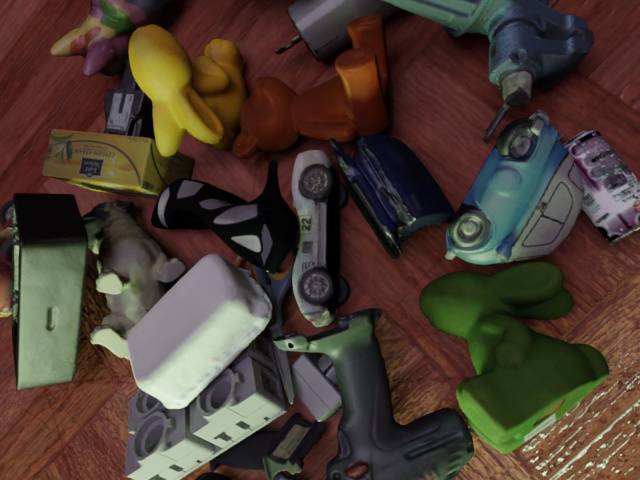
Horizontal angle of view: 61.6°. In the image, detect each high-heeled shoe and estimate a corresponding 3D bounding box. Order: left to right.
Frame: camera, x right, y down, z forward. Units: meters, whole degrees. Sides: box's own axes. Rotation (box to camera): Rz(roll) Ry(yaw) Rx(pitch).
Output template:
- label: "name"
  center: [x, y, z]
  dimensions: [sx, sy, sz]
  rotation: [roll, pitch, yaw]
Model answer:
- label: "high-heeled shoe"
  center: [-0.124, -0.005, 0.629]
  dimensions: [0.249, 0.086, 0.145]
  rotation: [-19, 56, 36]

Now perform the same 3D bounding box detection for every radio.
- label: "radio"
  center: [-0.345, 0.060, 0.673]
  dimensions: [0.131, 0.073, 0.229]
  rotation: [49, 129, 44]

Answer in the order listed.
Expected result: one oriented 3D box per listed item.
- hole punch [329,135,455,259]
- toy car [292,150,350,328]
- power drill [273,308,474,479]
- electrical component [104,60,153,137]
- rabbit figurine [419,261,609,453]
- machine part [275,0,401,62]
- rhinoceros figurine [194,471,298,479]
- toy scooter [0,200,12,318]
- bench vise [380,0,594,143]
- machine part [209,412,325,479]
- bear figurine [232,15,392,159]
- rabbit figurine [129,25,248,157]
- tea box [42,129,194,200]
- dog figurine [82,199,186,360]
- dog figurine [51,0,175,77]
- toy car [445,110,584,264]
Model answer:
- label: "hole punch"
  center: [0.082, -0.053, 0.573]
  dimensions: [0.092, 0.115, 0.142]
  rotation: [-30, 72, 6]
- label: "toy car"
  center: [-0.001, -0.002, 0.614]
  dimensions: [0.056, 0.073, 0.201]
  rotation: [-3, 80, 17]
- label: "power drill"
  center: [0.022, 0.181, 0.522]
  dimensions: [0.232, 0.086, 0.207]
  rotation: [-19, 79, -9]
- label: "electrical component"
  center: [-0.266, -0.190, 0.763]
  dimensions: [0.075, 0.047, 0.119]
  rotation: [6, 83, 22]
- label: "rabbit figurine"
  center: [0.170, 0.087, 0.514]
  dimensions: [0.159, 0.121, 0.170]
  rotation: [-40, 55, 7]
- label: "machine part"
  center: [0.049, -0.291, 0.642]
  dimensions: [0.243, 0.079, 0.079]
  rotation: [-31, 72, 15]
- label: "rhinoceros figurine"
  center: [-0.060, 0.309, 0.591]
  dimensions: [0.191, 0.073, 0.112]
  rotation: [3, 71, 23]
- label: "toy scooter"
  center: [-0.426, 0.032, 0.775]
  dimensions: [0.135, 0.075, 0.184]
  rotation: [10, 80, 23]
- label: "bench vise"
  center: [0.148, -0.241, 0.549]
  dimensions: [0.241, 0.129, 0.223]
  rotation: [13, 77, -11]
- label: "machine part"
  center: [-0.065, 0.232, 0.606]
  dimensions: [0.139, 0.084, 0.039]
  rotation: [-12, 110, 28]
- label: "bear figurine"
  center: [-0.017, -0.168, 0.625]
  dimensions: [0.196, 0.131, 0.120]
  rotation: [1, 46, 17]
- label: "rabbit figurine"
  center: [-0.171, -0.182, 0.659]
  dimensions: [0.122, 0.173, 0.162]
  rotation: [-10, 73, 16]
- label: "tea box"
  center: [-0.271, -0.099, 0.724]
  dimensions: [0.170, 0.098, 0.068]
  rotation: [10, 85, 21]
- label: "dog figurine"
  center: [-0.251, 0.053, 0.707]
  dimensions: [0.191, 0.121, 0.172]
  rotation: [39, 122, 50]
- label: "dog figurine"
  center: [-0.283, -0.331, 0.730]
  dimensions: [0.109, 0.191, 0.219]
  rotation: [31, 78, 17]
- label: "toy car"
  center: [0.195, -0.037, 0.516]
  dimensions: [0.103, 0.109, 0.161]
  rotation: [31, 111, 11]
